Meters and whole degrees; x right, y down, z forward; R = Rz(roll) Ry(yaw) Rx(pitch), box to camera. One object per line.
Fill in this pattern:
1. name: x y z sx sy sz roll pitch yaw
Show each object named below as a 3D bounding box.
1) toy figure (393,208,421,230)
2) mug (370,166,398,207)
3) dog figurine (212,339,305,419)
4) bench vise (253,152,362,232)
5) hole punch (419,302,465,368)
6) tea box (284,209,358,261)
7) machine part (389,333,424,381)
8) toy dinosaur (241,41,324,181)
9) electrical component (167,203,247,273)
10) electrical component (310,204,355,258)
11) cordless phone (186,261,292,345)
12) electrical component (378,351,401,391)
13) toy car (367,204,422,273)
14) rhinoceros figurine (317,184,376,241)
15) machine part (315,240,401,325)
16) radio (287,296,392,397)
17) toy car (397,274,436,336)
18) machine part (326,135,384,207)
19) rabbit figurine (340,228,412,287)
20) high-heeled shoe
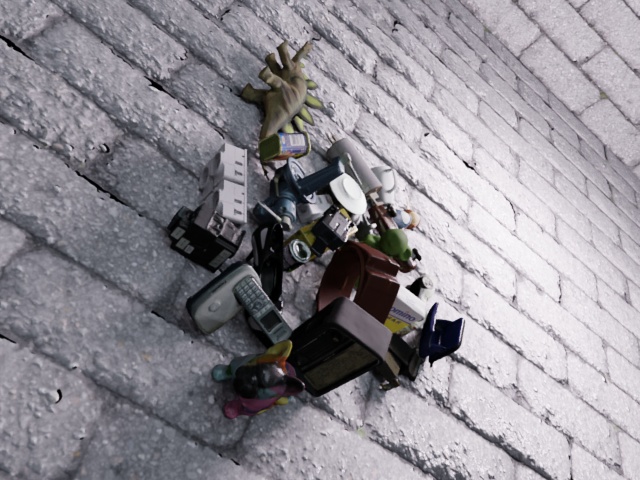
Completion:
1. toy figure: 0.241 -0.056 1.531 0.154 0.058 0.064 -4 105 -44
2. mug: 0.177 -0.147 1.503 0.081 0.110 0.107 0 77 -46
3. dog figurine: -0.083 0.239 0.945 0.191 0.219 0.108 -1 68 -40
4. bench vise: -0.037 -0.120 1.209 0.128 0.241 0.224 56 18 -22
5. hole punch: 0.287 0.231 1.339 0.092 0.115 0.142 34 42 -10
6. tea box: -0.003 -0.004 1.257 0.169 0.098 0.068 -29 84 -45
7. machine part: 0.193 0.269 1.292 0.139 0.039 0.084 48 49 -7
8. toy dinosaur: -0.096 -0.362 1.405 0.198 0.105 0.471 38 56 -22
9. electrical component: -0.229 -0.008 1.053 0.134 0.115 0.058 35 44 -20
10. electrical component: 0.021 -0.016 1.179 0.075 0.048 0.119 45 42 -7
11. cordless phone: -0.151 0.147 1.023 0.146 0.089 0.184 -40 98 -19
12. electrical component: 0.146 0.293 1.234 0.102 0.045 0.078 54 15 -2
13. toy car: 0.193 -0.005 1.429 0.089 0.053 0.202 -27 82 -2
14. rhinoceros figurine: 0.072 -0.081 1.395 0.112 0.073 0.190 -12 70 -55
15. machine part: 0.072 0.111 1.149 0.087 0.201 0.202 20 7 -24
16. radio: 0.019 0.210 1.043 0.131 0.229 0.073 41 42 -9
17. toy car: 0.245 0.165 1.375 0.056 0.073 0.202 41 44 -12
18. machine part: 0.092 -0.189 1.459 0.079 0.079 0.243 -19 71 -46
19. rabbit figurine: 0.159 0.032 1.318 0.159 0.170 0.121 -9 71 -43
20. high-heeled shoe: -0.092 0.090 1.085 0.086 0.145 0.249 -2 64 -40
